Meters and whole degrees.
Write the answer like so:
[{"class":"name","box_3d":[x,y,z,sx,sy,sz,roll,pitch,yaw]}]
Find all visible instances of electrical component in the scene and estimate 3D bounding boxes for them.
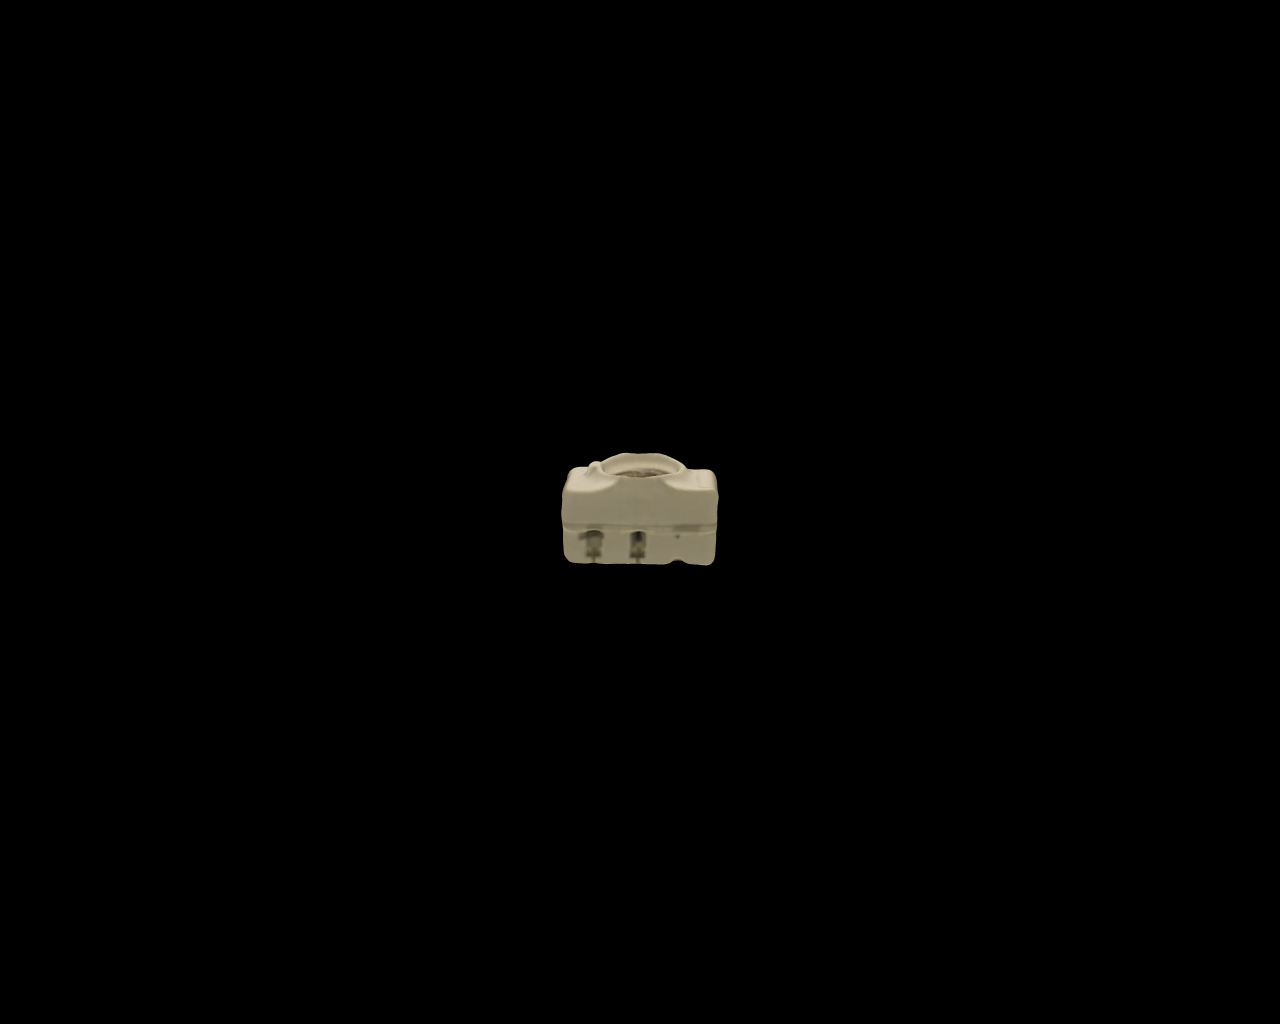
[{"class":"electrical component","box_3d":[0.001,-0.003,0.650,0.089,0.055,0.050,1,20,2]}]
